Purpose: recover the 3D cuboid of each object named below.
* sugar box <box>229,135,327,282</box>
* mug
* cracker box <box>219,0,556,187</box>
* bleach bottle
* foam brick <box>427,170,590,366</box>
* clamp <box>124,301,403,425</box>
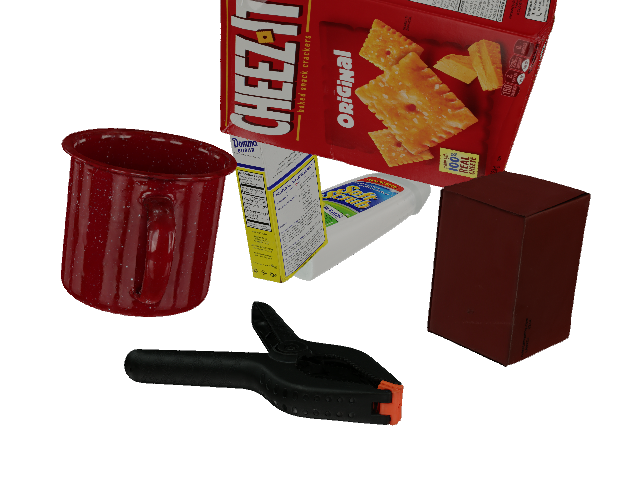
[{"bbox_3d":[-0.041,-0.054,1.081,0.048,0.176,0.093,10,34,31],"label":"sugar box"},{"bbox_3d":[-0.093,-0.006,0.569,0.093,0.081,0.117,3,19,-20],"label":"mug"},{"bbox_3d":[0.039,-0.123,0.742,0.214,0.072,0.164,14,-36,5],"label":"cracker box"},{"bbox_3d":[0.045,-0.040,1.327,0.250,0.068,0.103,-30,44,-35],"label":"bleach bottle"},{"bbox_3d":[0.089,0.012,0.514,0.052,0.078,0.051,-16,29,-40],"label":"foam brick"},{"bbox_3d":[-0.023,0.095,0.833,0.210,0.036,0.164,11,20,28],"label":"clamp"}]
